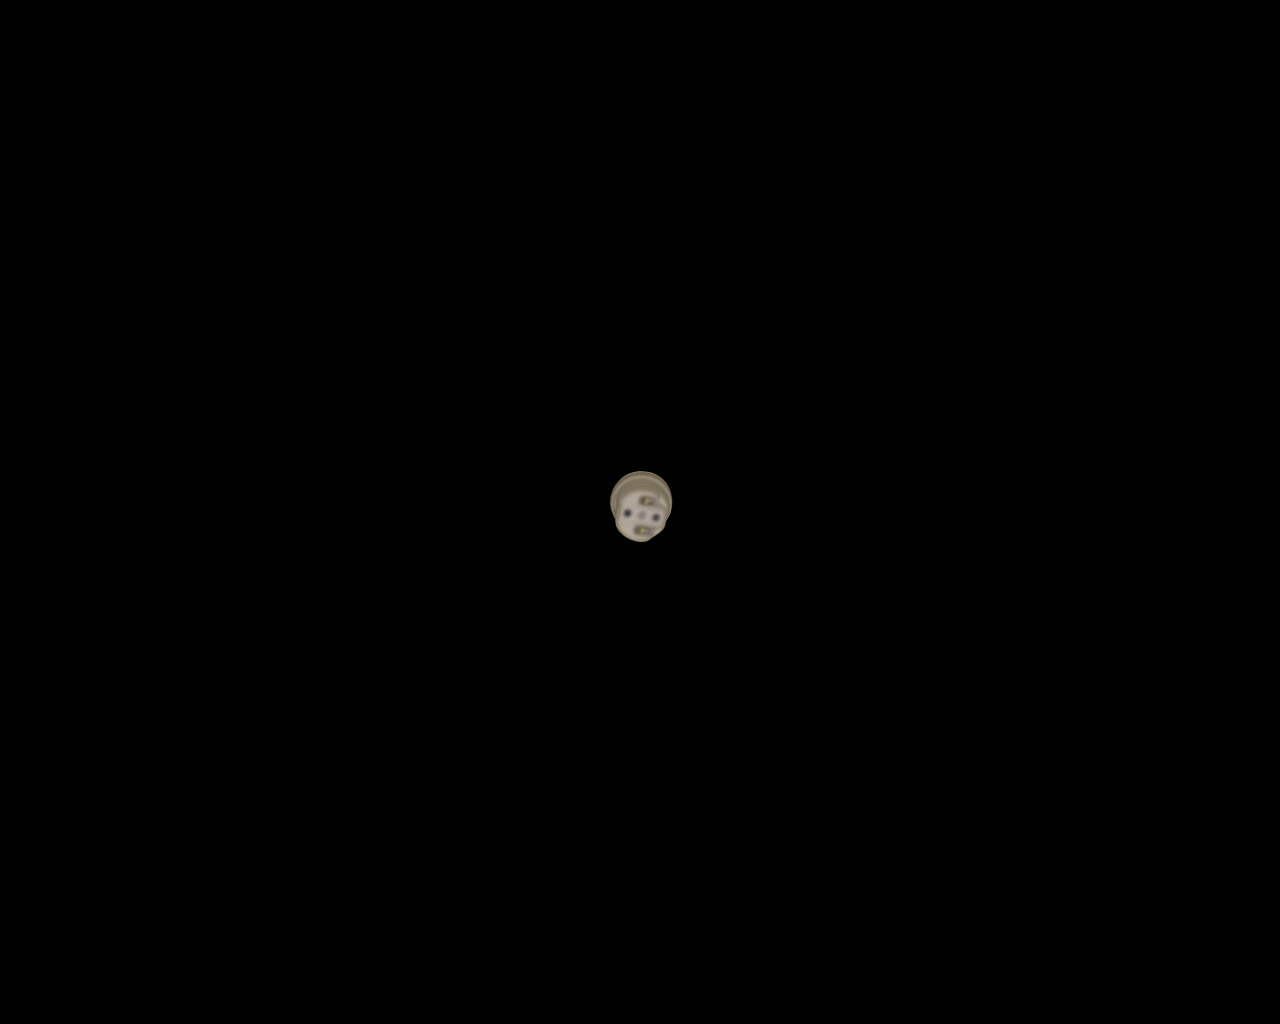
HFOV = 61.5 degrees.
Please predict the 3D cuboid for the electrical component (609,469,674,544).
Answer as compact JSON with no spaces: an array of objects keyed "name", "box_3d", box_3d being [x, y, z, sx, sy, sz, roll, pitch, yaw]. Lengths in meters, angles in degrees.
[{"name":"electrical component","box_3d":[0.001,-0.003,0.650,0.040,0.040,0.046,0,12,0]}]
